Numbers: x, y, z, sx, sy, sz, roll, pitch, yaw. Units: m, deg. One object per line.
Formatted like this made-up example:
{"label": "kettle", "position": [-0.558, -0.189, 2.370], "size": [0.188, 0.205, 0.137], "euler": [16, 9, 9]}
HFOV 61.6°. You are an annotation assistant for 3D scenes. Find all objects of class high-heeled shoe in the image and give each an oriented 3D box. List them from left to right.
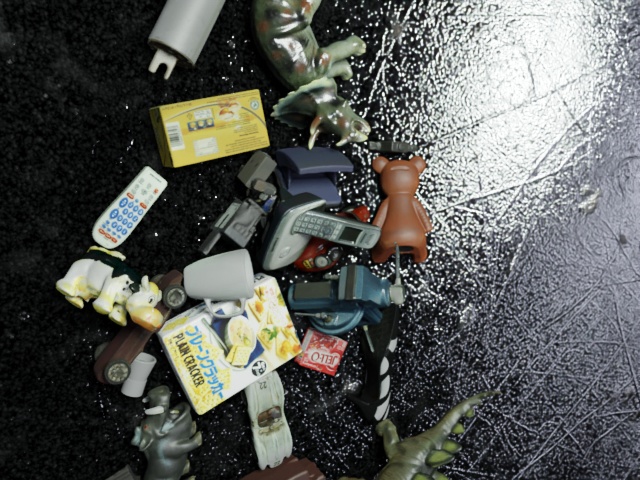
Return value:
{"label": "high-heeled shoe", "position": [0.142, 0.264, 1.130], "size": [0.145, 0.086, 0.248], "euler": [34, 82, -37]}

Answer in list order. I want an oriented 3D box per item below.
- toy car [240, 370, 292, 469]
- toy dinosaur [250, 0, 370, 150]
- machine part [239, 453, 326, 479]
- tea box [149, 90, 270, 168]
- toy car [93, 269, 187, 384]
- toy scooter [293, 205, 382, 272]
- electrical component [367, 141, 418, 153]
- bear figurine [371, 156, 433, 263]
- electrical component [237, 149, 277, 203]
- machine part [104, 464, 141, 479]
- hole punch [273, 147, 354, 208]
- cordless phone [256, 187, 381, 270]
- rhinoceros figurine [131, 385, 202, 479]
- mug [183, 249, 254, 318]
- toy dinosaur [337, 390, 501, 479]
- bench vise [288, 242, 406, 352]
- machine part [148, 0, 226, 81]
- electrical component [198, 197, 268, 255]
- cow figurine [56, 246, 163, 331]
{"label": "toy car", "position": [-0.098, 0.335, 1.004], "size": [0.073, 0.056, 0.201], "euler": [-15, 105, -28]}
{"label": "toy dinosaur", "position": [-0.044, -0.342, 0.904], "size": [0.192, 0.131, 0.404], "euler": [-37, 108, -22]}
{"label": "machine part", "position": [-0.075, 0.536, 1.034], "size": [0.201, 0.087, 0.200], "euler": [-21, 107, -28]}
{"label": "tea box", "position": [-0.177, -0.181, 0.870], "size": [0.169, 0.068, 0.098], "euler": [-17, 107, -29]}
{"label": "toy car", "position": [-0.279, 0.136, 0.847], "size": [0.053, 0.089, 0.202], "euler": [44, 73, -28]}
{"label": "toy scooter", "position": [0.039, -0.001, 0.989], "size": [0.184, 0.135, 0.075], "euler": [-38, 116, -19]}
{"label": "electrical component", "position": [0.142, -0.184, 1.065], "size": [0.094, 0.063, 0.021], "euler": [1, 98, -30]}
{"label": "bear figurine", "position": [0.158, -0.064, 1.080], "size": [0.120, 0.131, 0.196], "euler": [-3, 67, 2]}
{"label": "electrical component", "position": [-0.105, -0.108, 0.911], "size": [0.045, 0.102, 0.078], "euler": [36, 88, -34]}
{"label": "machine part", "position": [-0.325, 0.447, 0.897], "size": [0.084, 0.039, 0.138], "euler": [-26, 109, -31]}
{"label": "hole punch", "position": [-0.014, -0.125, 0.939], "size": [0.142, 0.116, 0.092], "euler": [-9, 144, -24]}
{"label": "cordless phone", "position": [-0.002, -0.002, 0.904], "size": [0.184, 0.089, 0.146], "euler": [15, 129, -14]}
{"label": "rhinoceros figurine", "position": [-0.260, 0.338, 0.904], "size": [0.112, 0.073, 0.190], "euler": [0, 100, -20]}
{"label": "mug", "position": [-0.166, 0.074, 0.881], "size": [0.107, 0.080, 0.109], "euler": [-7, 78, 3]}
{"label": "toy dinosaur", "position": [0.189, 0.471, 1.118], "size": [0.471, 0.199, 0.105], "euler": [-49, 122, -14]}
{"label": "bench vise", "position": [0.068, 0.118, 1.010], "size": [0.240, 0.224, 0.129], "euler": [47, 32, -55]}
{"label": "machine part", "position": [-0.194, -0.357, 0.827], "size": [0.079, 0.079, 0.243], "euler": [28, 82, -31]}
{"label": "electrical component", "position": [-0.150, -0.015, 0.908], "size": [0.047, 0.075, 0.119], "euler": [41, 72, -29]}
{"label": "cow figurine", "position": [-0.293, 0.071, 0.795], "size": [0.068, 0.167, 0.098], "euler": [86, 26, -59]}
